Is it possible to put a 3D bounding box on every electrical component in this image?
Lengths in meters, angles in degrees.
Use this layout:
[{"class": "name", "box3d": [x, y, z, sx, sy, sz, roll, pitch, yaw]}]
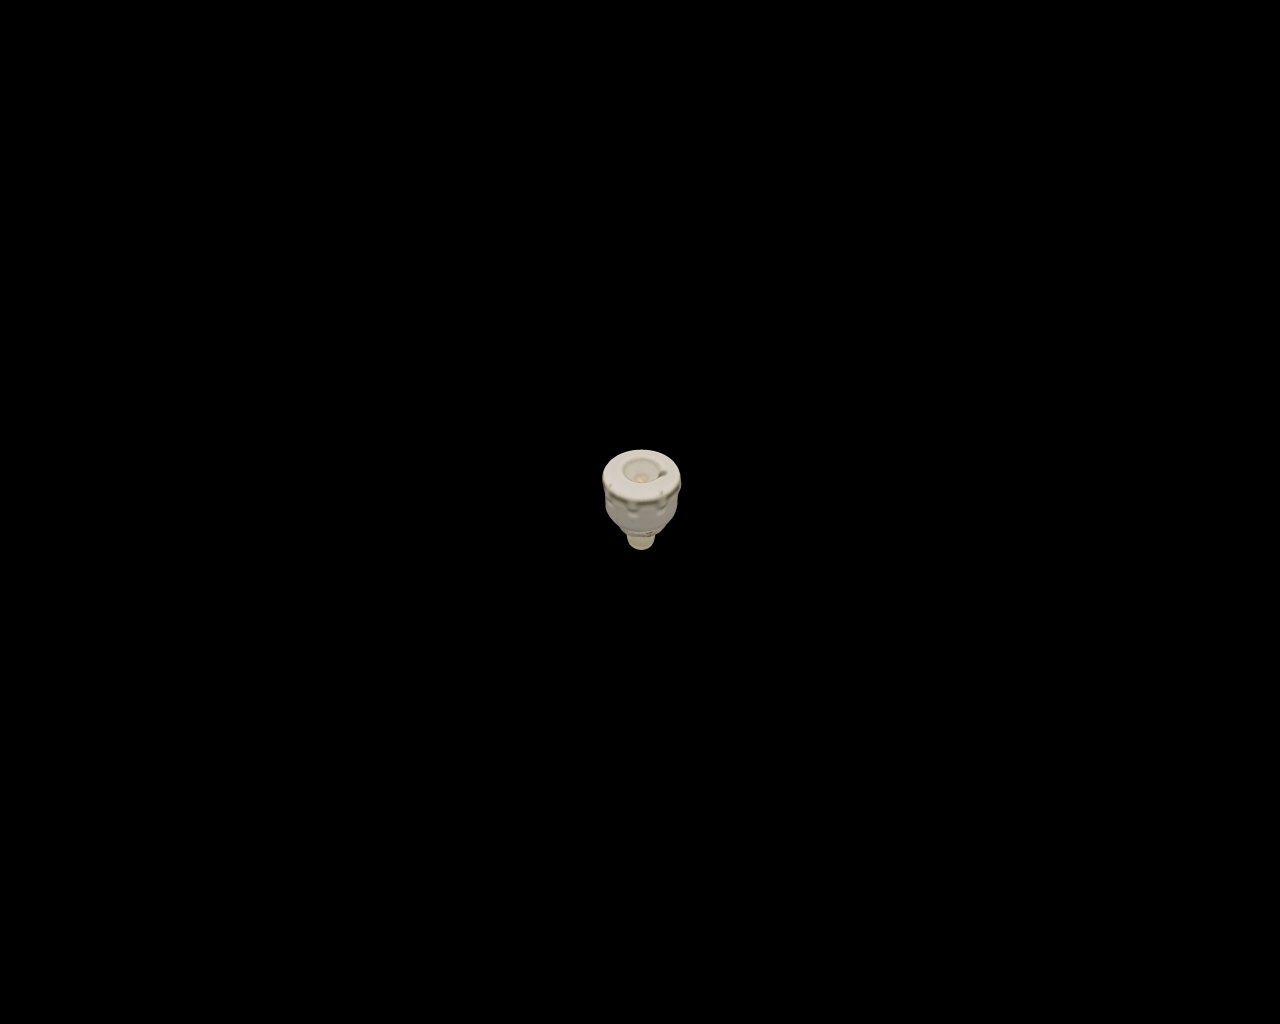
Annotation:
[{"class": "electrical component", "box3d": [0.001, -0.003, 0.650, 0.048, 0.062, 0.048, 0, 42, 0]}]
